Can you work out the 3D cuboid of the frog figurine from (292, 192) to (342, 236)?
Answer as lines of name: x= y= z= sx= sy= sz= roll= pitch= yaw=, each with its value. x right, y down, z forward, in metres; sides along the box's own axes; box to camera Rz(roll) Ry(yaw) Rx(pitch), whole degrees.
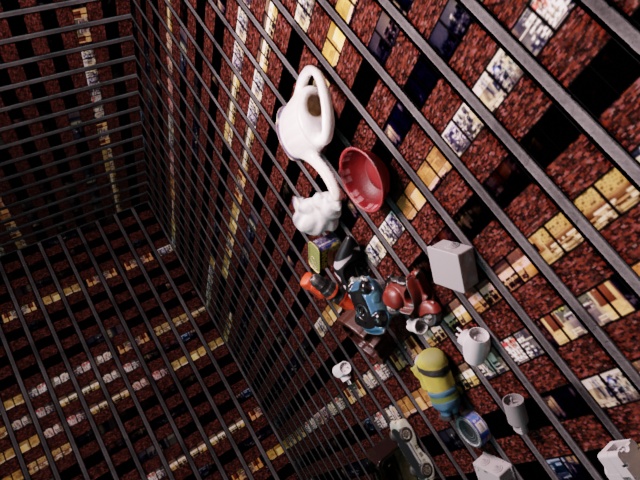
frog figurine: x=0.004 y=-0.071 z=1.411 sx=0.135 sy=0.124 sz=0.159 roll=41 pitch=158 yaw=-33

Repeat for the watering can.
watering can: x=-0.024 y=-0.250 z=1.276 sx=0.222 sy=0.104 sz=0.349 roll=-19 pitch=77 yaw=63
